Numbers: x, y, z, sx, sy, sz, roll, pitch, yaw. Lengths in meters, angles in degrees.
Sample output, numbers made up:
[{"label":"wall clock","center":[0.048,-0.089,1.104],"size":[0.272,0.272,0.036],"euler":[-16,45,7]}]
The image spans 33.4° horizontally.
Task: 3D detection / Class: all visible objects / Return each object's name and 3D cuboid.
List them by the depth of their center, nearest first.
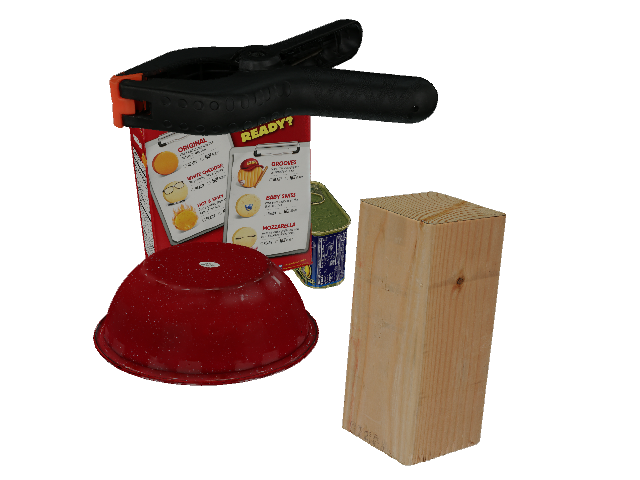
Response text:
[{"label":"clamp","center":[-0.031,-0.092,0.597],"size":[0.171,0.039,0.120],"euler":[-3,25,-11]},{"label":"bowl","center":[-0.080,0.042,0.760],"size":[0.162,0.055,0.162],"euler":[2,21,-1]},{"label":"wood block","center":[0.086,0.071,0.905],"size":[0.090,0.206,0.090],"euler":[-8,19,-38]},{"label":"cracker box","center":[-0.095,-0.061,1.033],"size":[0.164,0.214,0.072],"euler":[-14,34,-19]},{"label":"can of meat","center":[-0.009,-0.006,1.217],"size":[0.057,0.084,0.102],"euler":[-13,39,-20]}]
